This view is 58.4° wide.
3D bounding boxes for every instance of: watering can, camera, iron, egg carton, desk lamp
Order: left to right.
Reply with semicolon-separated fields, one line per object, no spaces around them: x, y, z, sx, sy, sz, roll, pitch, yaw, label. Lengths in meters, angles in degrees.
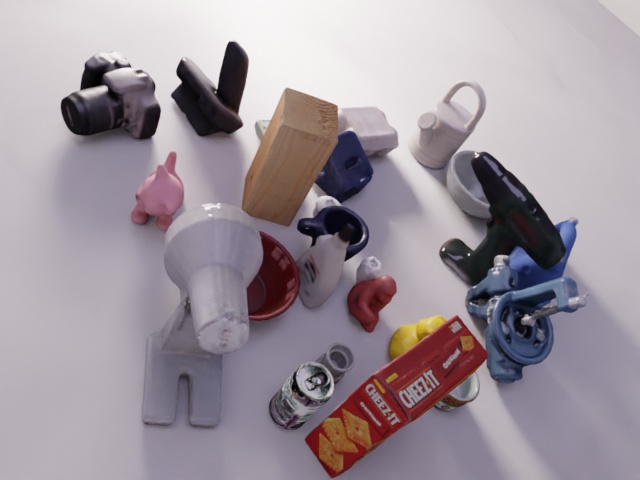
-0.343;-0.231;0.913;0.137;0.100;0.143;-30;73;-41;camera
-0.138;0.092;0.692;0.118;0.213;0.203;9;51;-22;desk lamp
0.084;-0.216;1.155;0.151;0.069;0.107;-13;62;-35;egg carton
0.269;-0.244;1.192;0.101;0.194;0.173;41;47;6;watering can
0.450;0.018;1.118;0.118;0.141;0.259;40;46;6;iron

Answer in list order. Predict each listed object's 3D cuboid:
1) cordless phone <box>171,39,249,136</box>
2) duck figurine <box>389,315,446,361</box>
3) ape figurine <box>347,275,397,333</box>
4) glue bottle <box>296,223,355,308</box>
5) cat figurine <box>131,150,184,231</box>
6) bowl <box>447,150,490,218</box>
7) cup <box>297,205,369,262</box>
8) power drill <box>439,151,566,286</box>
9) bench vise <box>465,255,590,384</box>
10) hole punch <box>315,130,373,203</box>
-0.178;-0.286;0.988;0.094;0.185;0.147;-29;72;-40;cordless phone
0.160;0.155;0.891;0.077;0.086;0.105;46;47;11;duck figurine
0.088;0.089;0.900;0.078;0.092;0.076;-19;65;-37;ape figurine
0.010;0.029;0.849;0.037;0.173;0.078;-12;61;-35;glue bottle
-0.230;-0.076;0.840;0.067;0.117;0.128;17;49;-15;cat figurine
0.326;-0.103;1.194;0.168;0.074;0.167;15;49;-18;bowl
0.008;0.003;0.923;0.118;0.095;0.091;9;51;-22;cup
0.310;-0.018;1.025;0.229;0.208;0.076;44;47;9;power drill
0.323;0.101;0.930;0.122;0.219;0.207;-3;57;-30;bench vise
0.046;-0.136;1.056;0.101;0.091;0.109;45;47;10;hole punch
